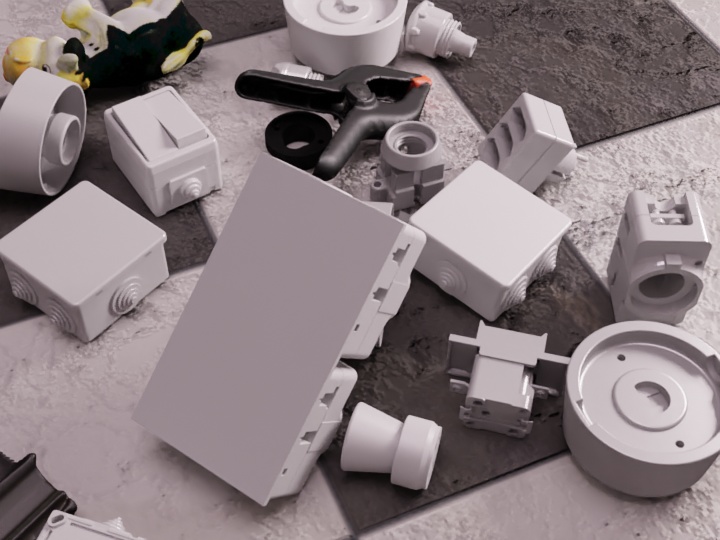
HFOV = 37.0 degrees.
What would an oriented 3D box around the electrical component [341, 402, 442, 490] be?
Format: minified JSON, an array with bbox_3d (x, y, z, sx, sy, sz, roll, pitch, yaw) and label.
[{"bbox_3d":[0.020,0.112,0.681,0.055,0.045,0.045,14,50,10],"label":"electrical component"}]

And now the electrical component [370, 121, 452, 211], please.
[{"bbox_3d":[0.040,-0.082,0.842,0.066,0.055,0.048,-15,51,-13],"label":"electrical component"}]

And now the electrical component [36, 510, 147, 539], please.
[{"bbox_3d":[-0.156,0.185,0.604,0.062,0.061,0.096,15,50,12],"label":"electrical component"}]

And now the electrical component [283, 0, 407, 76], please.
[{"bbox_3d":[-0.013,-0.217,0.955,0.108,0.060,0.108,0,49,-1],"label":"electrical component"}]

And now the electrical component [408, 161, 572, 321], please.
[{"bbox_3d":[0.092,-0.021,0.789,0.100,0.048,0.100,36,55,19],"label":"electrical component"}]

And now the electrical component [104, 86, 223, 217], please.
[{"bbox_3d":[-0.152,-0.093,0.845,0.062,0.061,0.096,-26,54,-22],"label":"electrical component"}]

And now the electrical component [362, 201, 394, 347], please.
[{"bbox_3d":[0.000,0.000,0.744,0.064,0.099,0.099,11,50,16],"label":"electrical component"}]

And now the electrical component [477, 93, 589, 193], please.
[{"bbox_3d":[0.145,-0.092,0.851,0.077,0.065,0.047,16,44,-26],"label":"electrical component"}]

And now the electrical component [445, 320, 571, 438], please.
[{"bbox_3d":[0.096,0.075,0.717,0.081,0.042,0.063,10,54,9],"label":"electrical component"}]

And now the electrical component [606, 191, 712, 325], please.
[{"bbox_3d":[0.209,-0.004,0.755,0.050,0.089,0.055,1,49,0],"label":"electrical component"}]

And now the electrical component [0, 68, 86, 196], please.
[{"bbox_3d":[-0.254,-0.106,0.834,0.064,0.099,0.099,14,50,3],"label":"electrical component"}]

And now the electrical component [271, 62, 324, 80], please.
[{"bbox_3d":[-0.046,-0.156,0.920,0.061,0.035,0.035,12,50,6],"label":"electrical component"}]

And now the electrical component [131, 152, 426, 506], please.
[{"bbox_3d":[-0.048,0.036,0.674,0.105,0.060,0.186,28,95,21],"label":"electrical component"}]

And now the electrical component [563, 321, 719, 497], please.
[{"bbox_3d":[0.182,0.093,0.689,0.108,0.060,0.108,0,49,-1],"label":"electrical component"}]

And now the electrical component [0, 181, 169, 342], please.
[{"bbox_3d":[-0.198,-0.006,0.777,0.100,0.048,0.100,32,56,24],"label":"electrical component"}]

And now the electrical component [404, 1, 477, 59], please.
[{"bbox_3d":[0.073,-0.209,0.961,0.062,0.048,0.048,24,53,10],"label":"electrical component"}]
